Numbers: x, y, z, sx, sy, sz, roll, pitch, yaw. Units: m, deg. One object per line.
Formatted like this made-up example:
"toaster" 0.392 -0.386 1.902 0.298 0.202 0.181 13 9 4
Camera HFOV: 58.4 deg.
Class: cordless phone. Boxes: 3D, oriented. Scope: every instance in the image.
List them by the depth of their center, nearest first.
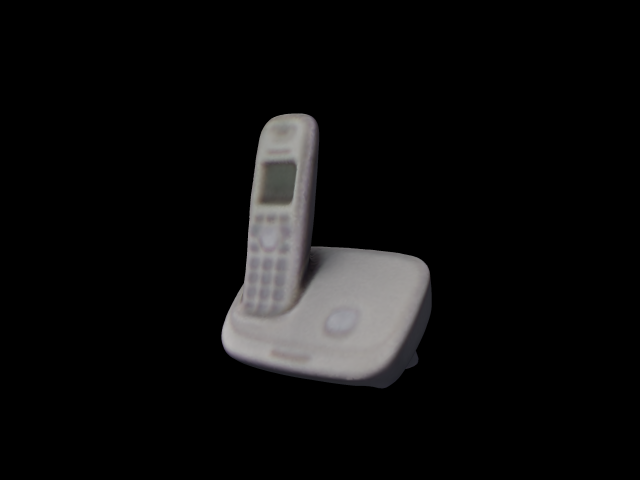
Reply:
"cordless phone" 0.004 0.001 0.400 0.147 0.185 0.094 3 5 32
